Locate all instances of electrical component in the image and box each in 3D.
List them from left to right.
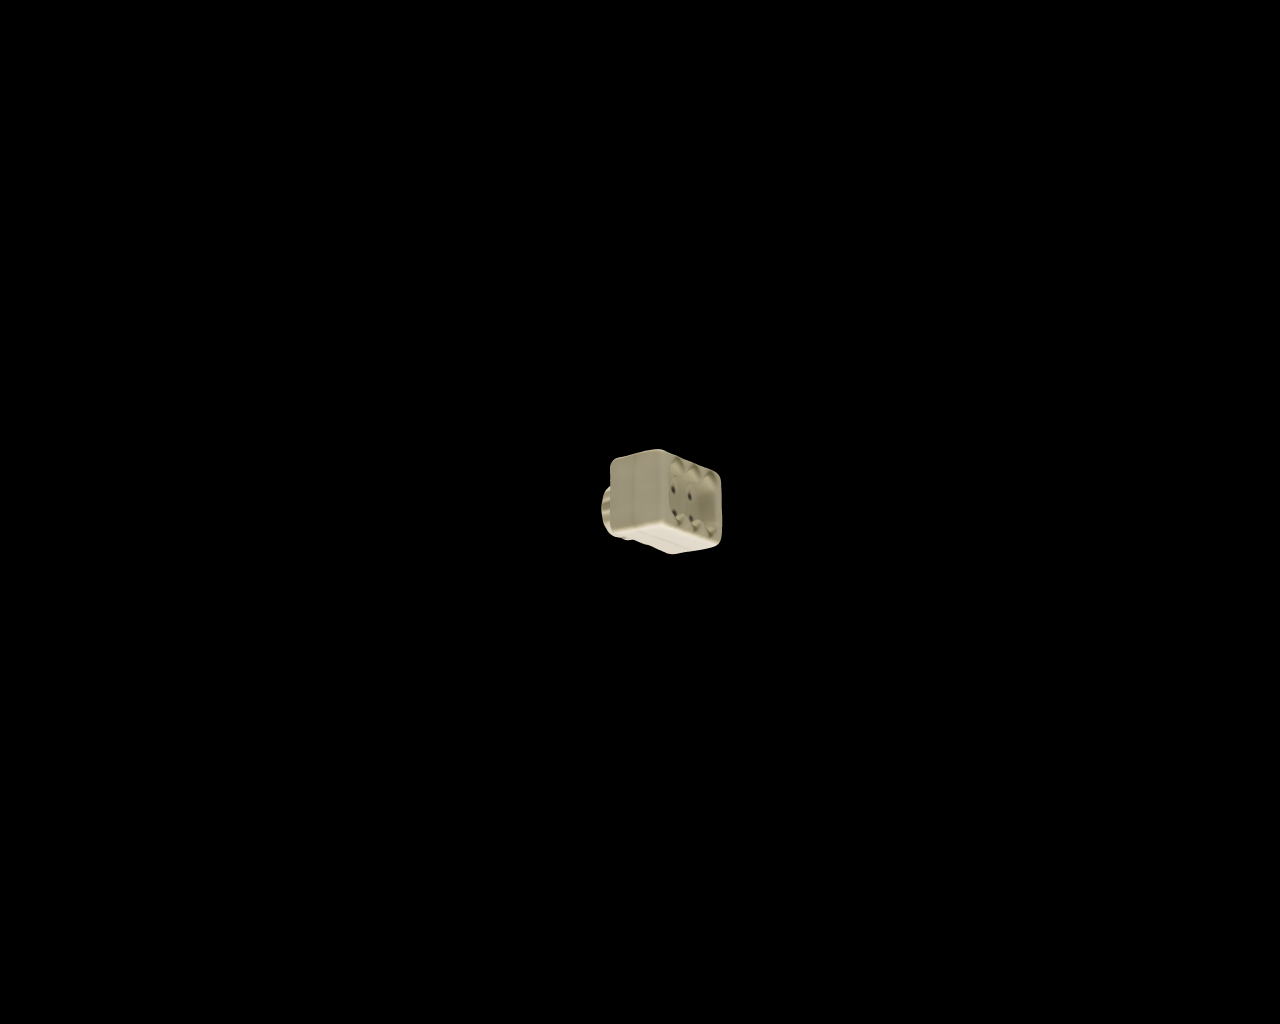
[{"bbox_3d":[0.001,-0.003,0.650,0.076,0.047,0.066,-11,-19,34],"label":"electrical component"}]
